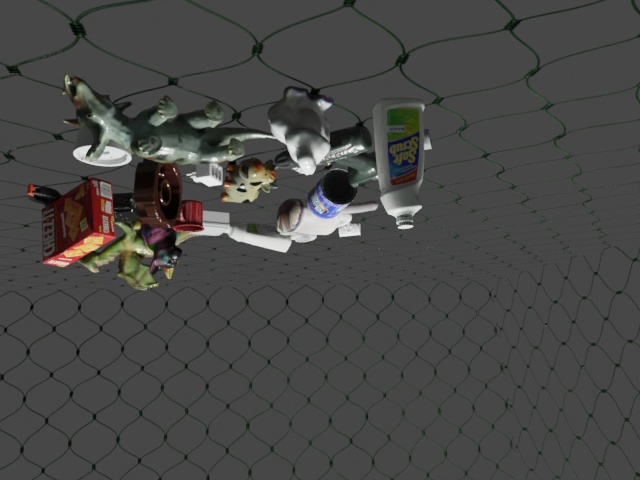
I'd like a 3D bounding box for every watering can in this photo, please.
[{"bbox_3d":[0.005,-0.079,1.566,0.224,0.105,0.344,5,166,-28],"label":"watering can"}]

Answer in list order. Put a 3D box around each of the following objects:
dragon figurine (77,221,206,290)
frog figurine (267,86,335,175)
[{"bbox_3d":[-0.574,0.050,1.702,0.410,0.247,0.120,5,158,-23],"label":"dragon figurine"},{"bbox_3d":[-0.034,-0.190,0.955,0.122,0.161,0.136,-9,165,27],"label":"frog figurine"}]
